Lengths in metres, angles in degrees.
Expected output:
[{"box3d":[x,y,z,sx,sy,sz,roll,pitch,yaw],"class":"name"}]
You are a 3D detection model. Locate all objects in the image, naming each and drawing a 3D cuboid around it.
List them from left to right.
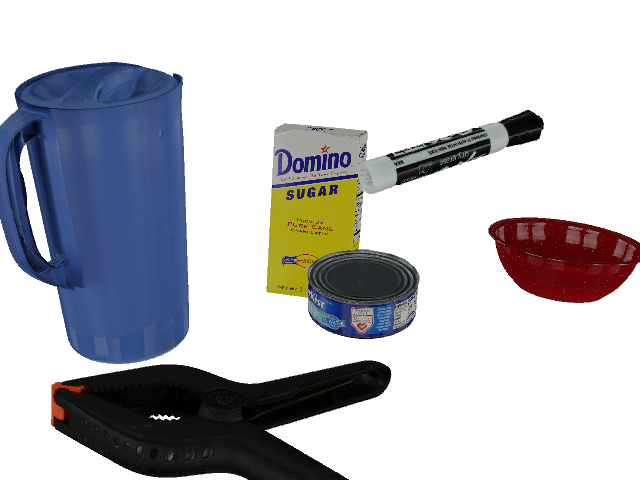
[{"box3d":[-0.181,-0.019,0.896,0.149,0.243,0.145,-4,24,-5],"class":"pitcher"},{"box3d":[-0.052,0.105,0.634,0.210,0.036,0.164,9,22,6],"class":"clamp"},{"box3d":[-0.004,-0.029,1.110,0.093,0.176,0.048,6,16,14],"class":"sugar box"},{"box3d":[0.032,0.041,0.822,0.086,0.034,0.086,1,26,-1],"class":"tuna can"},{"box3d":[0.078,-0.052,0.614,0.121,0.020,0.020,-19,7,-22],"class":"marker"},{"box3d":[0.251,0.023,1.106,0.162,0.055,0.162,5,17,-2],"class":"bowl"}]
